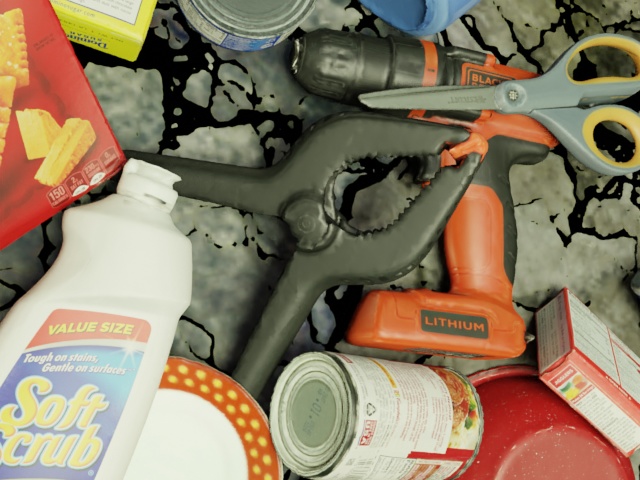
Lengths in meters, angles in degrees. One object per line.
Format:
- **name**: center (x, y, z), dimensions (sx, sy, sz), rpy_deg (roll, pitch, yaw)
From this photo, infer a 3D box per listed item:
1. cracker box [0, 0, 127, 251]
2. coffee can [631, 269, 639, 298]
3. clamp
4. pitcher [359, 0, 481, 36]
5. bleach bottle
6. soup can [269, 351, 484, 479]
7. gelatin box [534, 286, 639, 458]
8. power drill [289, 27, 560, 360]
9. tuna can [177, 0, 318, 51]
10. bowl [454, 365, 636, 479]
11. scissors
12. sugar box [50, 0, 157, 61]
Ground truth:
- **cracker box**: center (-0.205, -0.082, 0.497), dimensions (0.164, 0.072, 0.213), rpy_deg (-35, 133, -17)
- **coffee can**: center (0.272, 0.066, 0.664), dimensions (0.102, 0.103, 0.140), rpy_deg (-29, 92, -18)
- **clamp**: center (-0.004, 0.001, 0.581), dimensions (0.210, 0.036, 0.164), rpy_deg (-18, 94, 14)
- **pitcher**: center (0.124, -0.230, 0.638), dimensions (0.242, 0.149, 0.145), rpy_deg (-43, 103, -14)
- **bleach bottle**: center (-0.137, 0.076, 0.540), dimensions (0.102, 0.068, 0.251), rpy_deg (22, 85, -10)
- **soup can**: center (0.032, 0.099, 0.586), dimensions (0.102, 0.069, 0.068), rpy_deg (13, 79, -41)
- **gelatin box**: center (0.164, 0.077, 0.640), dimensions (0.073, 0.089, 0.030), rpy_deg (42, 112, -9)
- **power drill**: center (0.062, -0.027, 0.635), dimensions (0.184, 0.057, 0.187), rpy_deg (9, 81, -16)
- **tuna can**: center (-0.043, -0.156, 0.632), dimensions (0.086, 0.034, 0.086), rpy_deg (2, 83, -16)
- **bowl**: center (0.130, 0.155, 0.635), dimensions (0.162, 0.055, 0.162), rpy_deg (2, 83, -17)
- **scissors**: center (0.123, -0.067, 0.626), dimensions (0.201, 0.016, 0.096), rpy_deg (-21, 90, -24)
- **sugar box**: center (-0.122, -0.201, 0.608), dimensions (0.093, 0.048, 0.176), rpy_deg (18, 75, -14)
